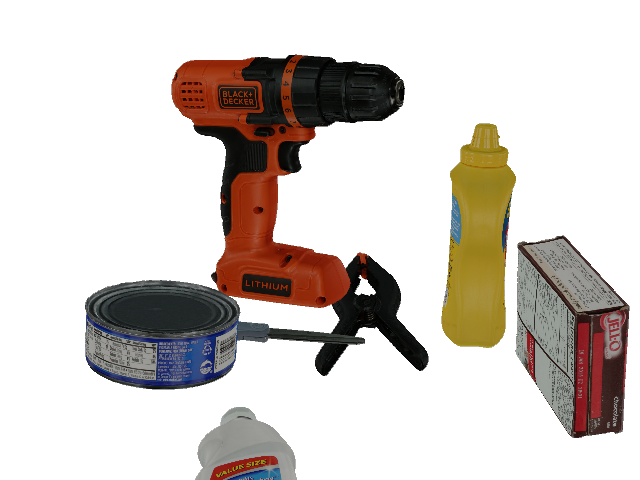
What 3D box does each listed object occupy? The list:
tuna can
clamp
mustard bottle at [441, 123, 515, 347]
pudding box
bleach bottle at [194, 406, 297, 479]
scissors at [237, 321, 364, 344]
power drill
[{"bbox_3d":[-0.089,0.052,0.598,0.086,0.034,0.086,5,16,-2],"label":"tuna can"},{"bbox_3d":[0.062,0.084,1.186,0.120,0.171,0.039,7,-43,2],"label":"clamp"},{"bbox_3d":[0.141,-0.008,0.949,0.058,0.192,0.096,3,18,7],"label":"mustard bottle"},{"bbox_3d":[0.161,0.060,0.692,0.039,0.090,0.113,-7,24,-8],"label":"pudding box"},{"bbox_3d":[-0.062,0.210,0.777,0.102,0.068,0.251,-5,29,-5],"label":"bleach bottle"},{"bbox_3d":[-0.069,0.087,0.944,0.202,0.016,0.096,9,18,15],"label":"scissors"},{"bbox_3d":[-0.021,-0.046,0.805,0.185,0.188,0.057,6,20,27],"label":"power drill"}]
